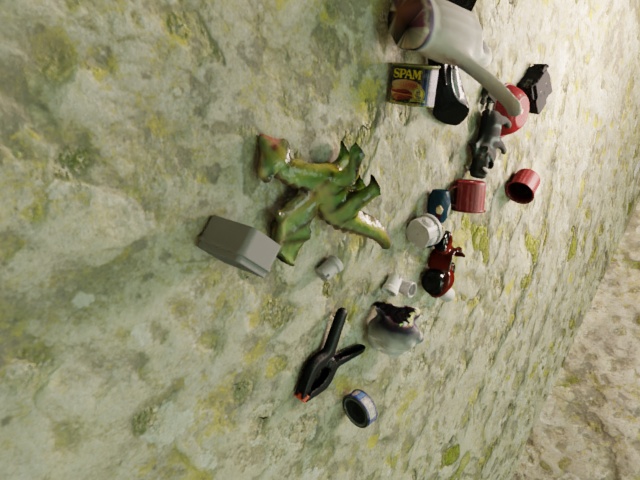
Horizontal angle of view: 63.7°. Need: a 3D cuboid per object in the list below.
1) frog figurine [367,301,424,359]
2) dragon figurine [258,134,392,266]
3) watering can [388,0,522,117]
[{"bbox_3d":[0.181,0.242,1.257,0.137,0.125,0.156,-3,120,-13],"label":"frog figurine"},{"bbox_3d":[0.003,-0.050,0.987,0.244,0.124,0.402,-38,129,-11],"label":"dragon figurine"},{"bbox_3d":[0.258,-0.384,1.008,0.224,0.355,0.102,6,140,-29],"label":"watering can"}]
